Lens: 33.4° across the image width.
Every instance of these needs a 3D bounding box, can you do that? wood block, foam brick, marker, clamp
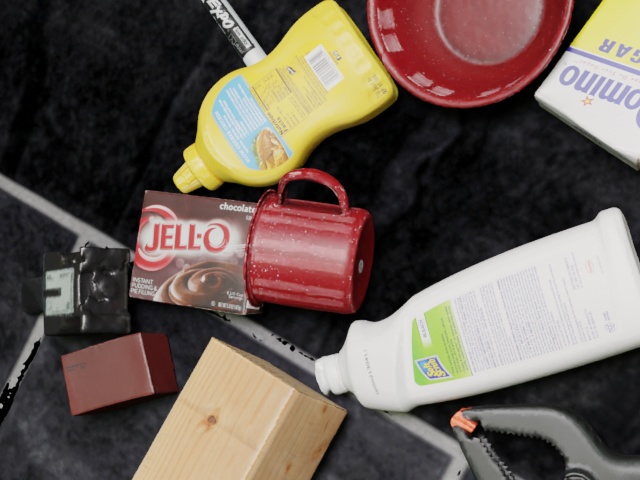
[{"bbox_3d":[-0.080,0.191,0.802,0.091,0.090,0.206,27,86,33],"label":"wood block"},{"bbox_3d":[-0.164,0.110,0.880,0.078,0.051,0.053,-16,79,16],"label":"foam brick"},{"bbox_3d":[-0.081,-0.190,0.898,0.020,0.020,0.121,-38,75,11],"label":"marker"},{"bbox_3d":[0.184,0.190,0.765,0.210,0.036,0.164,23,92,15],"label":"clamp"}]

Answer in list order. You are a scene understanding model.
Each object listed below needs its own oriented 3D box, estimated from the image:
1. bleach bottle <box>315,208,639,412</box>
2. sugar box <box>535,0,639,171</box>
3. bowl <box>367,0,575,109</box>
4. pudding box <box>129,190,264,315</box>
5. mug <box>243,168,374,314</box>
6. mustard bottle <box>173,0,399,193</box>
[{"bbox_3d":[0.113,0.062,0.788,0.251,0.068,0.102,-18,79,18],"label":"bleach bottle"},{"bbox_3d":[0.245,-0.148,0.772,0.093,0.048,0.176,37,95,19],"label":"sugar box"},{"bbox_3d":[0.118,-0.178,0.802,0.162,0.055,0.162,2,94,29],"label":"bowl"},{"bbox_3d":[-0.096,0.010,0.871,0.114,0.039,0.090,7,88,22],"label":"pudding box"},{"bbox_3d":[-0.005,0.001,0.814,0.081,0.093,0.117,8,114,14],"label":"mug"},{"bbox_3d":[-0.039,-0.098,0.855,0.192,0.058,0.096,-35,83,12],"label":"mustard bottle"}]
